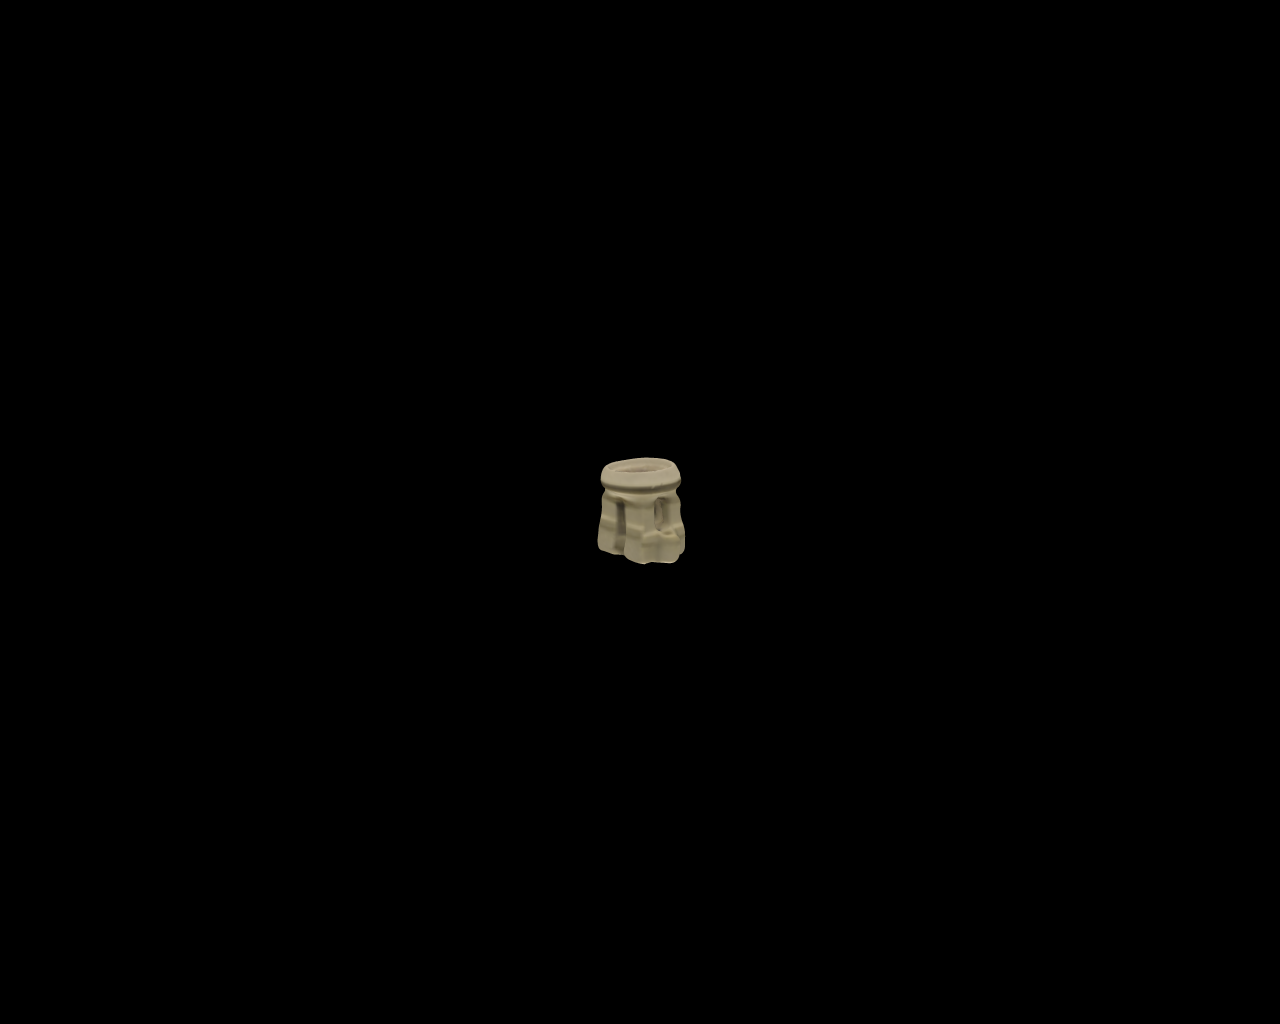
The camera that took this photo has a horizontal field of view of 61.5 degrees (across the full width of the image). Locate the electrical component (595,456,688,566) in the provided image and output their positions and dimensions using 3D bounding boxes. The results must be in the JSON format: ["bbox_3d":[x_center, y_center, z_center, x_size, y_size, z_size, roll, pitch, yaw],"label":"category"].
[{"bbox_3d":[0.001,-0.003,0.650,0.048,0.055,0.066,-14,20,-42],"label":"electrical component"}]
